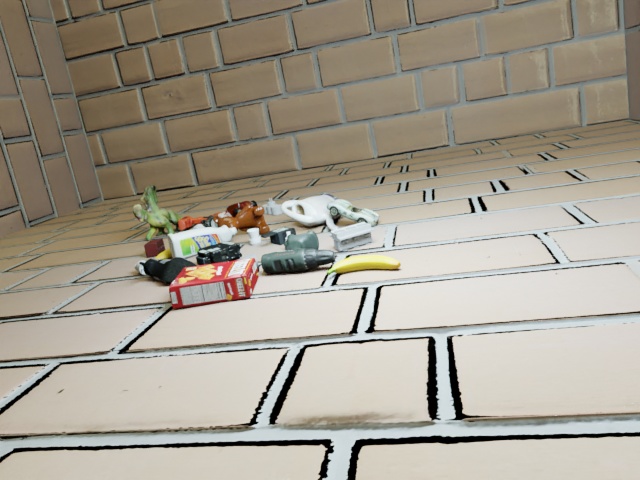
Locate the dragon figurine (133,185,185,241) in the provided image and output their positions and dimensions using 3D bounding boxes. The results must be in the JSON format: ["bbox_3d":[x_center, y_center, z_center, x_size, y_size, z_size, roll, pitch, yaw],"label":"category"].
[{"bbox_3d":[-0.738,-0.141,2.393,0.122,0.240,0.416,-12,15,16],"label":"dragon figurine"}]

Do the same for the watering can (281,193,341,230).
[{"bbox_3d":[0.006,-0.101,2.002,0.226,0.102,0.350,-19,31,-41],"label":"watering can"}]
